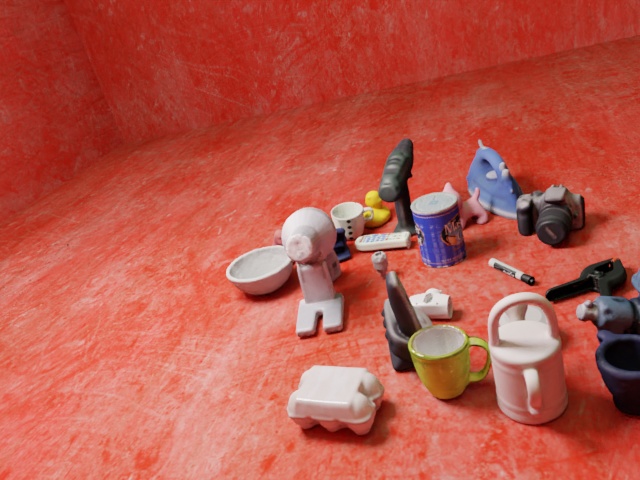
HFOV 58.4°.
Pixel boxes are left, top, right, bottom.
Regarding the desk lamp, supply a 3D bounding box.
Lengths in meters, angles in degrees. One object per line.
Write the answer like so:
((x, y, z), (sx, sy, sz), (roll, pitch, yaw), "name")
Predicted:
((-0.016, 0.056, 1.199), (0.118, 0.214, 0.203), (-12, 25, 8), "desk lamp")

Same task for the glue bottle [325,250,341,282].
((-0.002, 0.021, 1.312), (0.037, 0.173, 0.078), (12, 37, 45), "glue bottle")

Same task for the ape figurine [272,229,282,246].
((-0.095, 0.017, 1.475), (0.078, 0.092, 0.076), (-26, 26, -20), "ape figurine")

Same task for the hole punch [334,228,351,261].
((0.013, 0.005, 1.435), (0.108, 0.091, 0.101), (-18, 25, -3), "hole punch")

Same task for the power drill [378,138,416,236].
((0.210, -0.126, 1.450), (0.075, 0.209, 0.230), (-4, 27, 25), "power drill")

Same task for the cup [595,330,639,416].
((0.427, 0.187, 0.798), (0.091, 0.095, 0.117), (-18, 25, -4), "cup")

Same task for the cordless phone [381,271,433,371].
((0.148, 0.120, 1.000), (0.094, 0.185, 0.147), (-15, 25, 3), "cordless phone")

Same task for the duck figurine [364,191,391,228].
((0.147, -0.089, 1.560), (0.077, 0.086, 0.105), (1, 30, 33), "duck figurine")

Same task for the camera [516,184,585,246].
((0.498, -0.054, 1.256), (0.142, 0.101, 0.137), (0, 29, 31), "camera")

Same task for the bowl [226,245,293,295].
((-0.136, 0.084, 1.380), (0.167, 0.075, 0.167), (-13, 25, 6), "bowl")

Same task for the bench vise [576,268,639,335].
((0.496, 0.073, 0.846), (0.207, 0.220, 0.121), (-20, 25, -9), "bench vise")

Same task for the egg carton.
((0.026, 0.257, 0.924), (0.150, 0.069, 0.107), (-4, 27, 25), "egg carton")

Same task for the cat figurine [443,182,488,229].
((0.339, -0.087, 1.401), (0.128, 0.118, 0.067), (-19, 25, -6), "cat figurine")

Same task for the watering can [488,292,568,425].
((0.293, 0.155, 0.828), (0.101, 0.194, 0.172), (-19, 25, -6), "watering can")

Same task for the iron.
((0.452, -0.161, 1.458), (0.118, 0.142, 0.258), (-16, 25, 1), "iron")
